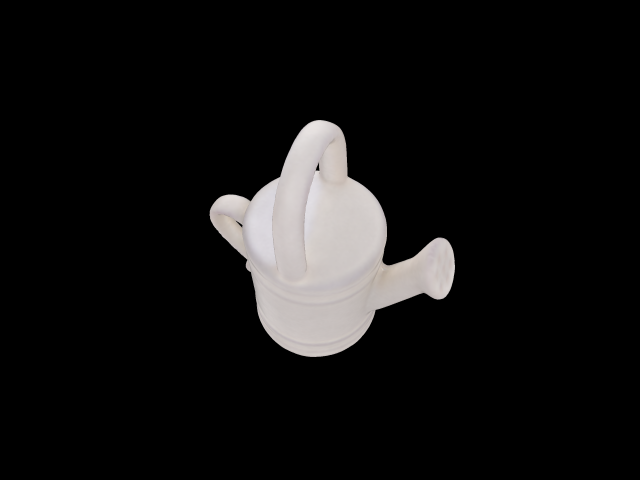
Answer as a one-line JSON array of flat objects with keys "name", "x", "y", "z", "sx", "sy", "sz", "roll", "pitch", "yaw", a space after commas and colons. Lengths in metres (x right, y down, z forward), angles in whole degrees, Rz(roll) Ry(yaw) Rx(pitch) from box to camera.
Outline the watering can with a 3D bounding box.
[{"name": "watering can", "x": 0.004, "y": 0.000, "z": 0.401, "sx": 0.173, "sy": 0.194, "sz": 0.101, "roll": 0, "pitch": 57, "yaw": 0}]
